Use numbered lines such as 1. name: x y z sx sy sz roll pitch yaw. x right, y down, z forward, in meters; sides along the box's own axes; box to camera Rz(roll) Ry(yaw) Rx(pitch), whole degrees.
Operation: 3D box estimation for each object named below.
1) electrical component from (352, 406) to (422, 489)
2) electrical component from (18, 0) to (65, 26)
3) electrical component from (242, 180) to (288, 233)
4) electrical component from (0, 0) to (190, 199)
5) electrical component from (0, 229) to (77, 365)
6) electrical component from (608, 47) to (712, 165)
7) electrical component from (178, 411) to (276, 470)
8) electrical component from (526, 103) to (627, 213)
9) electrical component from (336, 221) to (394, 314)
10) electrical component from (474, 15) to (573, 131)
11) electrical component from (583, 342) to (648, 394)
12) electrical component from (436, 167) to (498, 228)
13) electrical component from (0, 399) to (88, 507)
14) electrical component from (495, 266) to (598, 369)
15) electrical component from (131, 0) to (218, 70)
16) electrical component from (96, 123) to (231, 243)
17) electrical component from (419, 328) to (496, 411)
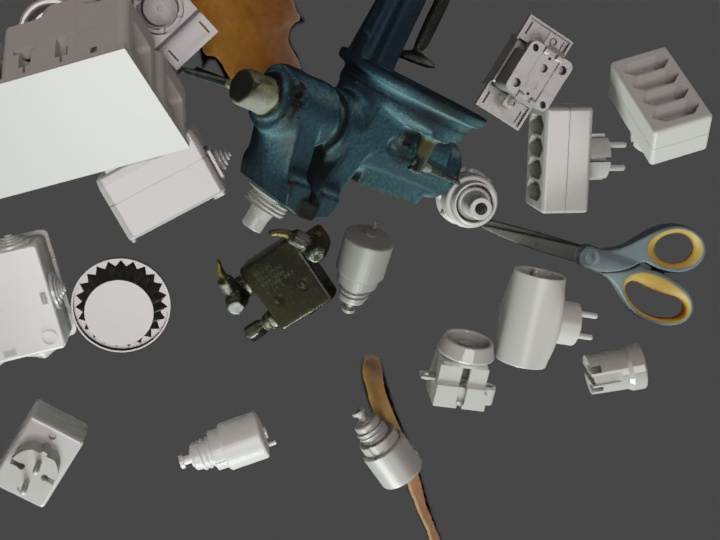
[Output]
1. electrical component: 0.019 0.147 0.902 0.040 0.040 0.078 -34 106 1
2. electrical component: -0.220 -0.173 0.785 0.055 0.047 0.055 -2 104 -8
3. electrical component: -0.068 -0.059 0.837 0.043 0.043 0.062 32 99 -14
4. electrical component: -0.227 -0.116 0.750 0.186 0.060 0.105 -13 147 9
5. electrical component: -0.275 0.024 0.825 0.100 0.048 0.099 -14 105 -4
6. electrical component: 0.235 -0.118 0.855 0.047 0.083 0.075 -17 144 -3
7. electrical component: -0.110 0.144 0.883 0.078 0.040 0.040 -19 106 -3
8. electrical component: 0.177 -0.091 0.862 0.076 0.047 0.083 -2 104 -8
9. electrical component: 0.000 0.000 0.863 0.040 0.040 0.078 11 120 -11
10. electrical component: 0.130 -0.151 0.832 0.042 0.064 0.081 29 98 -13
11. electrical component: 0.217 0.085 0.916 0.046 0.040 0.040 -11 105 1
12. electrical component: 0.088 -0.054 0.850 0.048 0.062 0.048 -2 104 -8
13. electrical component: -0.254 0.151 0.845 0.047 0.076 0.065 31 98 -14
14. electrical component: 0.158 0.042 0.893 0.079 0.044 0.077 9 102 -10
15. electrical component: -0.146 -0.190 0.783 0.042 0.064 0.081 -42 106 2
16. electrical component: -0.145 -0.074 0.812 0.096 0.061 0.061 -28 106 -1
17. electrical component: 0.084 0.082 0.893 0.066 0.048 0.055 8 110 -10
